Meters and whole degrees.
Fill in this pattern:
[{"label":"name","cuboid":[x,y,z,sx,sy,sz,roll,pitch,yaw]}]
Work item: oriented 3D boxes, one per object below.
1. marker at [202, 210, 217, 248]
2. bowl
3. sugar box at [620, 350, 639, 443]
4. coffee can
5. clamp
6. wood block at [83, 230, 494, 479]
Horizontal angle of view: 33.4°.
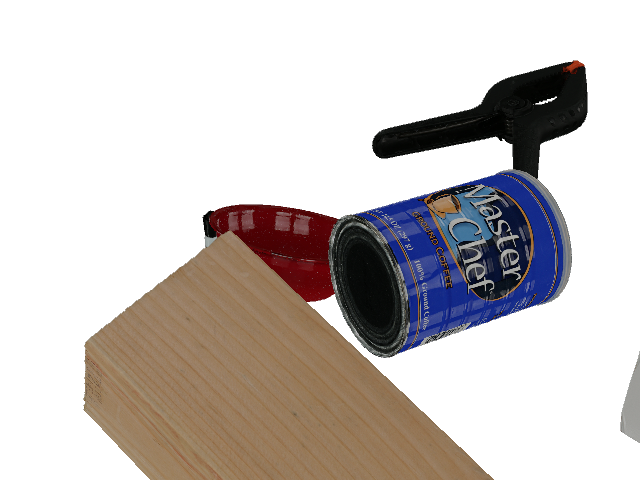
[{"label":"marker","cuboid":[-0.121,0.020,1.209,0.020,0.121,0.020,0,33,0]},{"label":"bowl","cuboid":[-0.029,0.015,1.001,0.162,0.055,0.162,10,17,-3]},{"label":"sugar box","cuboid":[0.308,0.140,0.773,0.048,0.093,0.176,-22,38,-40]},{"label":"coffee can","cuboid":[0.091,0.015,0.760,0.140,0.103,0.103,-16,7,-25]},{"label":"clamp","cuboid":[0.172,-0.099,0.924,0.209,0.036,0.165,-29,39,-26]},{"label":"wood block","cuboid":[-0.007,0.108,0.491,0.090,0.206,0.090,-40,-15,-29]}]
